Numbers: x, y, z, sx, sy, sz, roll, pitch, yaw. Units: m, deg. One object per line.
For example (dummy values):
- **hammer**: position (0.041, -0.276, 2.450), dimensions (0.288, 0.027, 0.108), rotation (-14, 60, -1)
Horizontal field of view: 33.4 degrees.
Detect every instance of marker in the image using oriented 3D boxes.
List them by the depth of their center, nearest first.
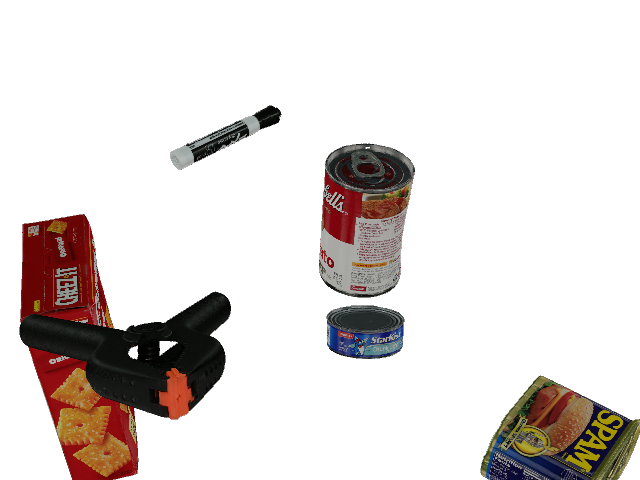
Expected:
- **marker**: position (-0.088, -0.100, 1.017), dimensions (0.121, 0.020, 0.020), rotation (-29, 14, -27)

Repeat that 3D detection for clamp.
- **clamp**: position (-0.114, 0.076, 0.764), dimensions (0.164, 0.036, 0.210), rotation (-9, 14, -25)

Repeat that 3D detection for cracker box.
- **cracker box**: position (-0.235, 0.107, 1.048), dimensions (0.072, 0.214, 0.164), rotation (-11, 34, -8)

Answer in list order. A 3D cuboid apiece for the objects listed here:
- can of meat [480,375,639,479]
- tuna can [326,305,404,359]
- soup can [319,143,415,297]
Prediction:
- **can of meat**: position (0.180, 0.157, 0.800), dimensions (0.084, 0.057, 0.101), rotation (26, 41, 26)
- **tuna can**: position (0.049, 0.100, 1.173), dimensions (0.086, 0.034, 0.086), rotation (1, 15, 0)
- **soup can**: position (0.035, -0.015, 0.832), dimensions (0.068, 0.102, 0.068), rotation (3, 35, -2)
